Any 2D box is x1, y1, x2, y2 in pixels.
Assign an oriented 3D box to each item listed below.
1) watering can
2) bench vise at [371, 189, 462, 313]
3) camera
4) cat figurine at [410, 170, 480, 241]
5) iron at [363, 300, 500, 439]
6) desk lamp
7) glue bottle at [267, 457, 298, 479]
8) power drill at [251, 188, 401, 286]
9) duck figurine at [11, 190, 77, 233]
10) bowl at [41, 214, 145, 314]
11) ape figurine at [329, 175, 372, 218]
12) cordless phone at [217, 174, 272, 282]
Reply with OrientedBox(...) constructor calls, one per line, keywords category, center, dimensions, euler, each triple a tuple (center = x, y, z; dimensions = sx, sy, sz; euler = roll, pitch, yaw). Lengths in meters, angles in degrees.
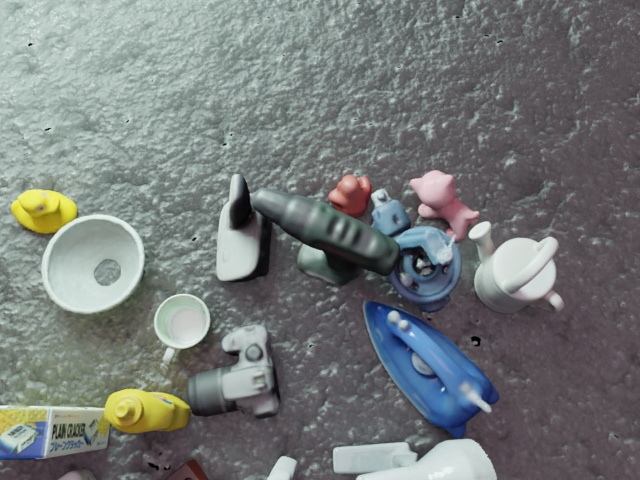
OrientedBox(category="watering can", center=(0.305, 0.045, 0.889), dimensions=(0.172, 0.194, 0.101), euler=(22, 75, 7))
OrientedBox(category="bench vise", center=(0.136, 0.010, 0.887), dimensions=(0.207, 0.220, 0.121), euler=(41, 78, 12))
OrientedBox(category="camera", center=(-0.137, 0.213, 0.890), dimensions=(0.137, 0.101, 0.143), euler=(-12, 74, -3))
OrientedBox(category="cat figurine", center=(0.212, -0.067, 0.963), dimensions=(0.127, 0.118, 0.067), euler=(37, 77, 11))
OrientedBox(category="iron", center=(0.160, 0.177, 0.878), dimensions=(0.119, 0.141, 0.258), euler=(-42, 77, -11))
OrientedBox(category="desk lamp", center=(0.122, 0.342, 0.791), dimensions=(0.203, 0.213, 0.118), euler=(-4, 73, -1))
OrientedBox(category="glue bottle", center=(-0.060, 0.352, 0.810), dimensions=(0.037, 0.173, 0.078), euler=(17, 74, 6))
OrientedBox(category="power drill", center=(0.008, 0.003, 0.896), dimensions=(0.229, 0.208, 0.076), euler=(20, 75, 6))
OrientedBox(category="duck figurine", center=(-0.482, -0.058, 0.980), dimensions=(0.104, 0.086, 0.077), euler=(3, 73, 1))
OrientedBox(category="bowl", center=(-0.365, 0.046, 0.955), dimensions=(0.167, 0.075, 0.167), euler=(0, 73, 0))
OrientedBox(category="ape figurine", center=(0.053, -0.082, 0.982), dimensions=(0.078, 0.092, 0.076), euler=(-7, 73, -1))
OrientedBox(category="cordless phone", center=(-0.132, -0.016, 0.914), dimensions=(0.094, 0.185, 0.147), euler=(-2, 73, 0))
